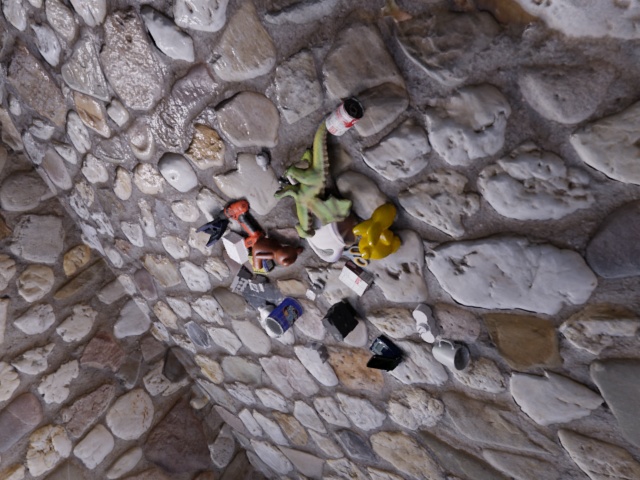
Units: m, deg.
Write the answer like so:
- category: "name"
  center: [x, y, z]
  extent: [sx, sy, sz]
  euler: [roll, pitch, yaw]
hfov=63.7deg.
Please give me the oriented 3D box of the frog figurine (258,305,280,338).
- category: "frog figurine"
  center: [-0.218, 0.358, 2.304]
  extent: [0.159, 0.124, 0.135]
  euler: [32, 161, 1]

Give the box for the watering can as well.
- category: "watering can"
  center: [0.005, -0.086, 1.713]
  extent: [0.223, 0.105, 0.345]
  euler: [-9, 106, 47]

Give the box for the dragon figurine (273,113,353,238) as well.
- category: "dragon figurine"
  center: [0.007, -0.162, 1.595]
  extent: [0.244, 0.124, 0.402]
  euler: [42, 125, 10]
